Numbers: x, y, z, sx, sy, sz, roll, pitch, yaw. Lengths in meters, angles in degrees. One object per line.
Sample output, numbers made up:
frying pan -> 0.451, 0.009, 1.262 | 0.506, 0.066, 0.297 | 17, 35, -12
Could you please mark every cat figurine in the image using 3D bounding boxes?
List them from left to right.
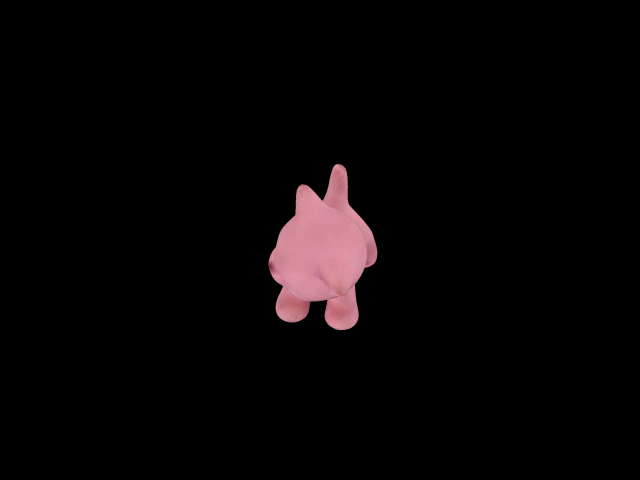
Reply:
cat figurine -> 0.004, 0.001, 0.400 | 0.067, 0.118, 0.128 | 9, 46, 9
